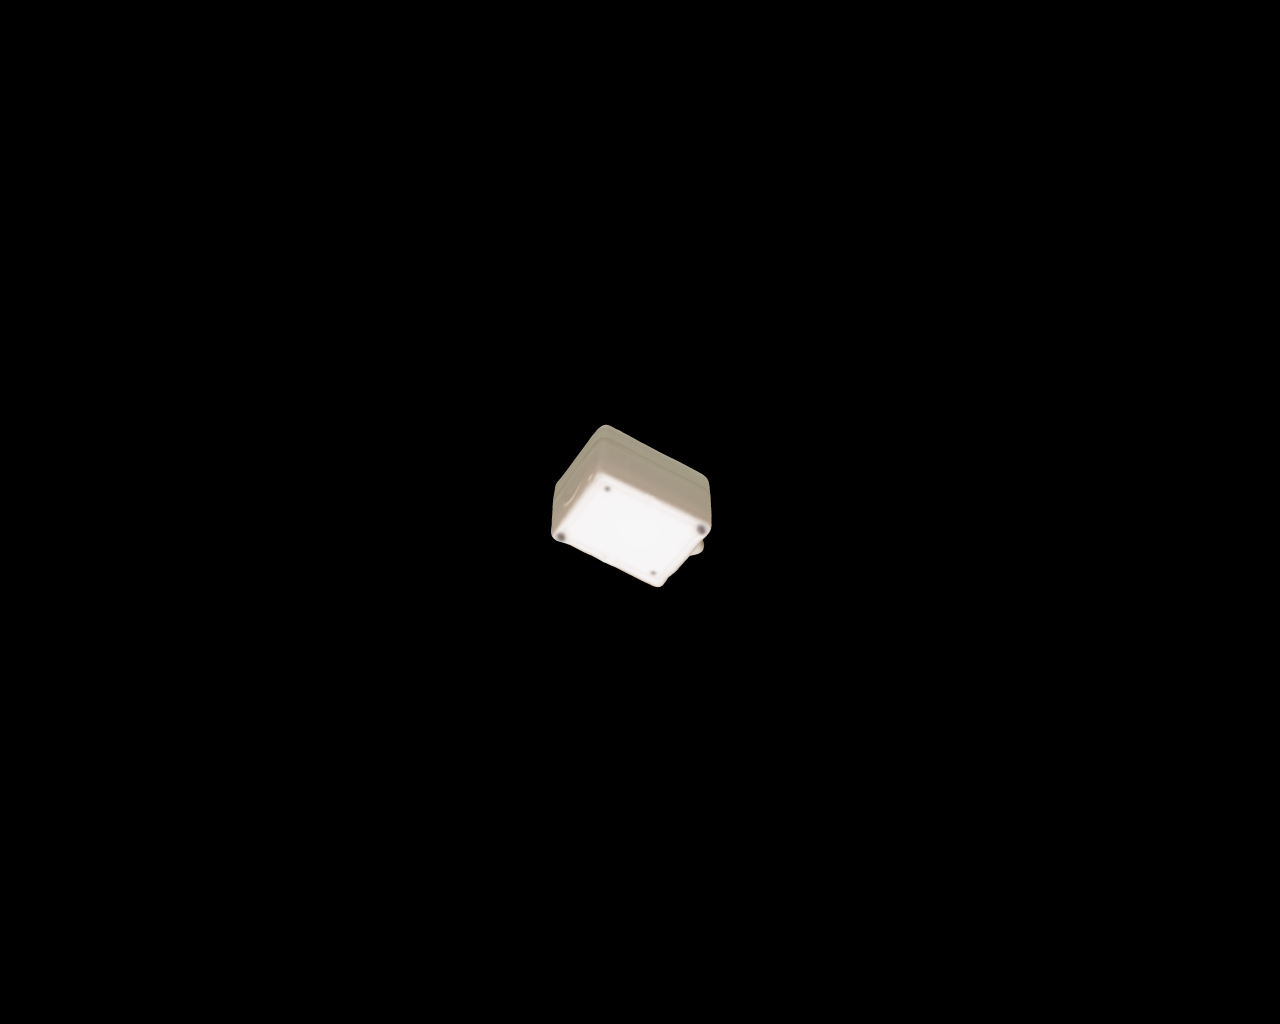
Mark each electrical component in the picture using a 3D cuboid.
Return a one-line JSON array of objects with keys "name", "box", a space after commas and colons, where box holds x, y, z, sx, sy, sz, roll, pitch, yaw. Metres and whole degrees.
[{"name": "electrical component", "box": [0.001, -0.003, 0.650, 0.096, 0.061, 0.061, 27, 33, -19]}]
